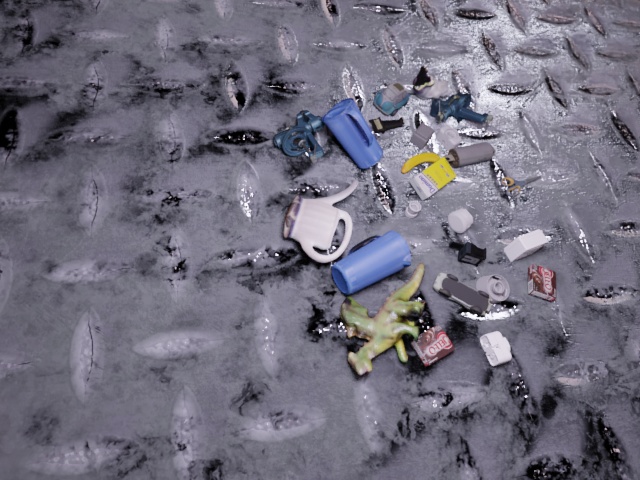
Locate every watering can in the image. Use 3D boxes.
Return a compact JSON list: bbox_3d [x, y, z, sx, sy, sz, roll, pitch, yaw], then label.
[{"bbox_3d":[0.005,-0.086,1.715,0.224,0.355,0.102,18,-32,-3],"label":"watering can"}]

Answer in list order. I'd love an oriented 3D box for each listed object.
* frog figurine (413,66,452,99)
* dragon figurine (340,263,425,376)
[{"bbox_3d":[0.472,-0.640,2.174,0.158,0.121,0.140,22,20,-43],"label":"frog figurine"},{"bbox_3d":[0.184,0.227,1.580,0.243,0.420,0.119,13,-34,4],"label":"dragon figurine"}]
